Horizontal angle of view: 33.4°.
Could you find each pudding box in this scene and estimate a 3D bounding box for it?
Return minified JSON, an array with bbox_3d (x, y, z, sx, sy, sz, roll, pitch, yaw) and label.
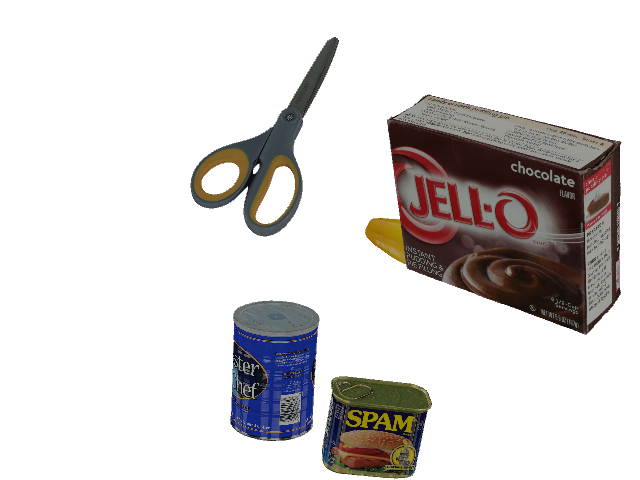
[{"bbox_3d":[0.089,-0.015,0.520,0.114,0.090,0.039,19,43,38],"label":"pudding box"}]

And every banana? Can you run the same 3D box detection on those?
[{"bbox_3d":[0.134,0.007,0.775,0.197,0.037,0.069,-2,30,-11],"label":"banana"}]

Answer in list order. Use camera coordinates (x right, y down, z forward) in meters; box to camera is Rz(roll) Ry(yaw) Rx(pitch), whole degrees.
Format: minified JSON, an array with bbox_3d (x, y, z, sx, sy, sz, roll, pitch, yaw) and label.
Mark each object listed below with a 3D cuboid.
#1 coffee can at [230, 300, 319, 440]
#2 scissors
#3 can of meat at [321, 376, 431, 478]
[{"bbox_3d":[-0.056,0.155,1.288,0.103,0.140,0.103,3,17,-1],"label":"coffee can"},{"bbox_3d":[-0.044,-0.091,0.853,0.096,0.201,0.016,5,-33,6],"label":"scissors"},{"bbox_3d":[0.055,0.192,1.089,0.102,0.084,0.057,7,18,-7],"label":"can of meat"}]
